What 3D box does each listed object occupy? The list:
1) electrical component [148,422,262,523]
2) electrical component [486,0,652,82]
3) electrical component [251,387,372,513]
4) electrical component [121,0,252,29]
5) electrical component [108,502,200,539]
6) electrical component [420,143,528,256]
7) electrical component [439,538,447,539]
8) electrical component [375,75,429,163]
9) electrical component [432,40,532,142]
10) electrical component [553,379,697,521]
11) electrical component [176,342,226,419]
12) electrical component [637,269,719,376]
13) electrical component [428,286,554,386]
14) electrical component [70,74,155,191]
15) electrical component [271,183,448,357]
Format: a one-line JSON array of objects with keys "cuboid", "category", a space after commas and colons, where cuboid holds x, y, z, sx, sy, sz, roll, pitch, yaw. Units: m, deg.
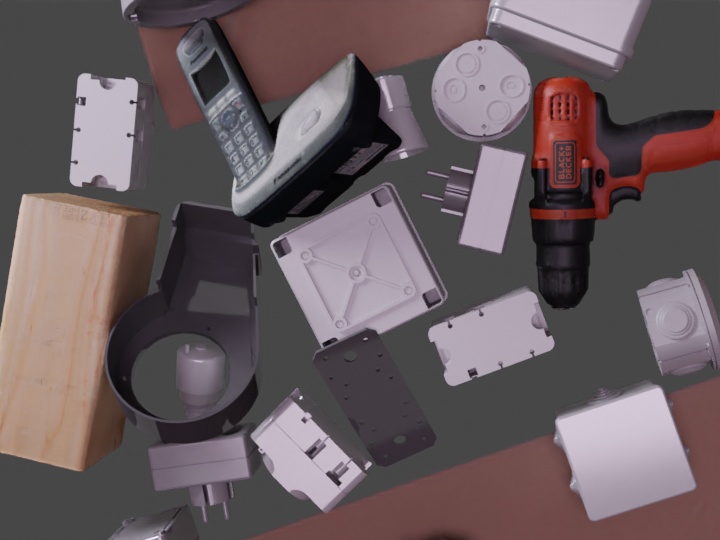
[{"cuboid": [-0.127, 0.175, 0.904, 0.083, 0.047, 0.075, -9, 94, 6], "category": "electrical component"}, {"cuboid": [0.158, -0.194, 0.829, 0.113, 0.078, 0.057, 22, 94, 3], "category": "electrical component"}, {"cuboid": [-0.042, 0.151, 0.893, 0.089, 0.050, 0.056, 45, 98, 1], "category": "electrical component"}, {"cuboid": [-0.139, -0.237, 0.843, 0.108, 0.108, 0.060, -15, 87, 7], "category": "electrical component"}, {"cuboid": [-0.173, 0.242, 0.890, 0.062, 0.096, 0.061, -17, 94, 7], "category": "electrical component"}, {"cuboid": [0.087, -0.061, 0.863, 0.076, 0.047, 0.083, 14, 96, 4], "category": "electrical component"}, {"cuboid": [0.064, 0.245, 0.894, 0.062, 0.043, 0.043, 10, 96, 7], "category": "electrical component"}, {"cuboid": [0.026, -0.124, 0.867, 0.044, 0.044, 0.065, -16, 89, 7], "category": "electrical component"}, {"cuboid": [0.097, -0.142, 0.853, 0.080, 0.051, 0.080, 0, 95, 6], "category": "electrical component"}, {"cuboid": [0.212, 0.143, 0.867, 0.100, 0.048, 0.099, -20, 93, 7], "category": "electrical component"}, {"cuboid": [-0.134, 0.097, 0.903, 0.040, 0.040, 0.078, 7, 108, 5], "category": "electrical component"}, {"cuboid": [0.251, 0.043, 0.840, 0.051, 0.080, 0.080, -17, 93, 12], "category": "electrical component"}, {"cuboid": [0.105, 0.051, 0.866, 0.089, 0.056, 0.050, -21, 93, 7], "category": "electrical component"}, {"cuboid": [-0.201, -0.112, 0.883, 0.050, 0.056, 0.089, 7, 95, 5], "category": "electrical component"}, {"cuboid": [0.000, 0.000, 0.872, 0.109, 0.056, 0.108, -27, 92, 7], "category": "electrical component"}]
